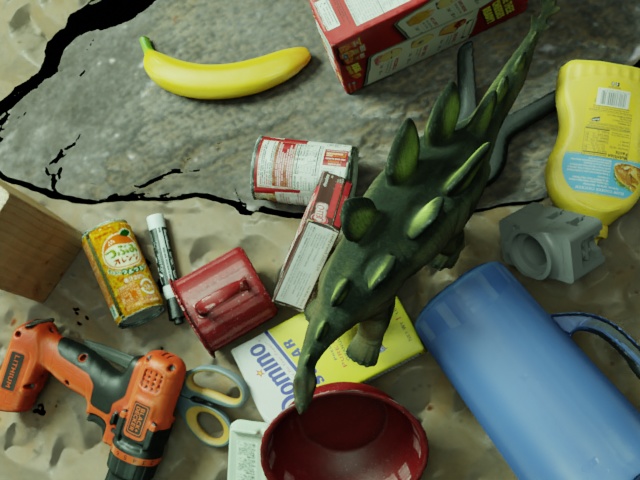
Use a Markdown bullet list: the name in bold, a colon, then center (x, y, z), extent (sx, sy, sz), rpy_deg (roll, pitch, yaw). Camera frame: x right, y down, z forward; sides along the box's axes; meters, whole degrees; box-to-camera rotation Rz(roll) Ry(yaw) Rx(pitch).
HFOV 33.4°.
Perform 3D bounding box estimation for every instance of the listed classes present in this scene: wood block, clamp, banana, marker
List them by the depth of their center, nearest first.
- **wood block**: center (-0.326, -0.010, 1.071), extent (0.091, 0.206, 0.090), rpy_deg (33, 85, 13)
- **clamp**: center (0.176, -0.110, 1.101), extent (0.120, 0.039, 0.171), rpy_deg (20, 89, 15)
- **marker**: center (-0.163, 0.031, 1.134), extent (0.020, 0.020, 0.121), rpy_deg (-16, 77, 5)
- **banana**: center (-0.111, -0.185, 1.159), extent (0.198, 0.037, 0.069), rpy_deg (7, 81, 10)

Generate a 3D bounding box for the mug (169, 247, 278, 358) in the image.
- **mug**: center (-0.096, 0.058, 1.072), extent (0.081, 0.117, 0.093), rpy_deg (-30, 83, -3)

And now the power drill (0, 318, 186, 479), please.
- **power drill**: center (-0.240, 0.175, 1.091), extent (0.188, 0.057, 0.184), rpy_deg (22, 98, 14)

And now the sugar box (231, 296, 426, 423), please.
- **sugar box**: center (0.008, 0.113, 1.079), extent (0.176, 0.048, 0.093), rpy_deg (-28, 77, 1)

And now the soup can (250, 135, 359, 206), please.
- **soup can**: center (-0.015, -0.070, 1.107), extent (0.102, 0.068, 0.068), rpy_deg (7, 80, 9)

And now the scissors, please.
- **scissors**: center (-0.161, 0.160, 1.107), extent (0.202, 0.016, 0.096), rpy_deg (4, 106, 27)

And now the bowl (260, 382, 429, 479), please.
- **bowl**: center (0.023, 0.191, 1.032), extent (0.162, 0.055, 0.162), rpy_deg (0, 122, 0)

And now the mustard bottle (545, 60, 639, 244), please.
- **mustard bottle**: center (0.275, -0.078, 1.063), extent (0.096, 0.058, 0.191), rpy_deg (9, 86, -6)

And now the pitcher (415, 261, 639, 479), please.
- **pitcher**: center (0.210, 0.135, 1.007), extent (0.243, 0.148, 0.145), rpy_deg (53, 132, 17)

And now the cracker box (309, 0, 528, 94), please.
- **cracker box**: center (0.101, -0.241, 1.073), extent (0.214, 0.164, 0.072), rpy_deg (-26, 79, 3)

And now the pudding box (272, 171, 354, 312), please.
- **pudding box**: center (-0.007, 0.001, 1.055), extent (0.039, 0.090, 0.114), rpy_deg (20, 127, -2)
